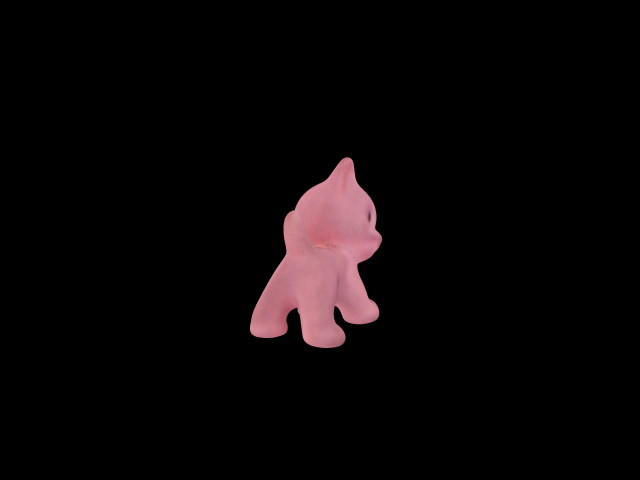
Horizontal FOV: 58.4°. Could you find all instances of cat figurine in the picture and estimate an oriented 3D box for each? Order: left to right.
[{"bbox_3d":[0.004,0.001,0.400,0.067,0.118,0.128,3,7,22],"label":"cat figurine"}]
